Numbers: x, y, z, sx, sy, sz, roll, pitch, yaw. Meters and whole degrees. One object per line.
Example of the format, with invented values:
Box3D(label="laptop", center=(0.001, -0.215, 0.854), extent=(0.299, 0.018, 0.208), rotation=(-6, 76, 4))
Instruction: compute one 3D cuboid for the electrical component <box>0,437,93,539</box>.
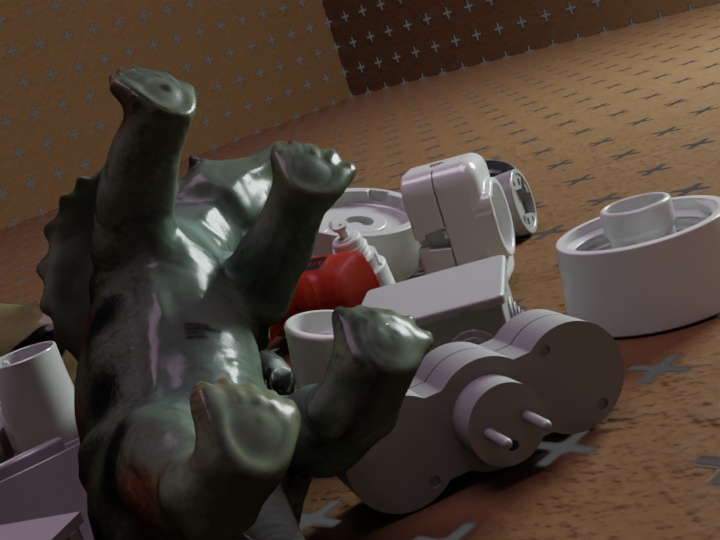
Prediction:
Box3D(label="electrical component", center=(-0.157, 0.122, 0.546), extent=(0.099, 0.064, 0.099), rotation=(-25, 0, 0))

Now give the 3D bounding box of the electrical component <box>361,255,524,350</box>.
Box3D(label="electrical component", center=(0.047, 0.035, 0.618), extent=(0.100, 0.048, 0.099), rotation=(-15, 12, 12))

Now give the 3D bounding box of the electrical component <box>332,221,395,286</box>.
Box3D(label="electrical component", center=(0.000, 0.000, 0.788), extent=(0.040, 0.078, 0.040), rotation=(-20, 26, 10))

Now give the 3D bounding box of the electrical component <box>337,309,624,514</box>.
Box3D(label="electrical component", center=(0.056, 0.063, 0.470), extent=(0.138, 0.052, 0.074), rotation=(-21, 13, -16))

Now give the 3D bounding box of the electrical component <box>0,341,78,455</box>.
Box3D(label="electrical component", center=(-0.201, 0.085, 0.682), extent=(0.044, 0.077, 0.079), rotation=(-21, 12, -13))

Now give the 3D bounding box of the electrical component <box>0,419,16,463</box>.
Box3D(label="electrical component", center=(-0.246, 0.120, 0.675), extent=(0.043, 0.043, 0.081), rotation=(-12, 13, 24))

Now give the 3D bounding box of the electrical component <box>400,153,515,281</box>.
Box3D(label="electrical component", center=(0.073, -0.031, 0.762), extent=(0.059, 0.095, 0.053), rotation=(-14, 13, 20))

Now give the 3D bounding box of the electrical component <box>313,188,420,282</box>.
Box3D(label="electrical component", center=(-0.001, -0.021, 0.883), extent=(0.108, 0.060, 0.108), rotation=(0, 25, 0))

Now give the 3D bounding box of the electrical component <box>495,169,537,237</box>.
Box3D(label="electrical component", center=(0.115, -0.051, 0.891), extent=(0.047, 0.055, 0.055), rotation=(-16, 12, 26))

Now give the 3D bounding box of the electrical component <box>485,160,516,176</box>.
Box3D(label="electrical component", center=(0.102, -0.058, 0.973), extent=(0.099, 0.064, 0.099), rotation=(-13, 26, 6))

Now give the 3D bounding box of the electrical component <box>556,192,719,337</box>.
Box3D(label="electrical component", center=(0.165, -0.010, 0.619), extent=(0.108, 0.060, 0.108), rotation=(-17, 12, 4))

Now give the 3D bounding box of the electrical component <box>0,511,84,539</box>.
Box3D(label="electrical component", center=(-0.197, 0.156, 0.402), extent=(0.186, 0.060, 0.105), rotation=(-13, 13, 20))

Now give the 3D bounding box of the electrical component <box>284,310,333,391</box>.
Box3D(label="electrical component", center=(-0.017, 0.058, 0.565), extent=(0.044, 0.065, 0.044), rotation=(0, 17, 0))
